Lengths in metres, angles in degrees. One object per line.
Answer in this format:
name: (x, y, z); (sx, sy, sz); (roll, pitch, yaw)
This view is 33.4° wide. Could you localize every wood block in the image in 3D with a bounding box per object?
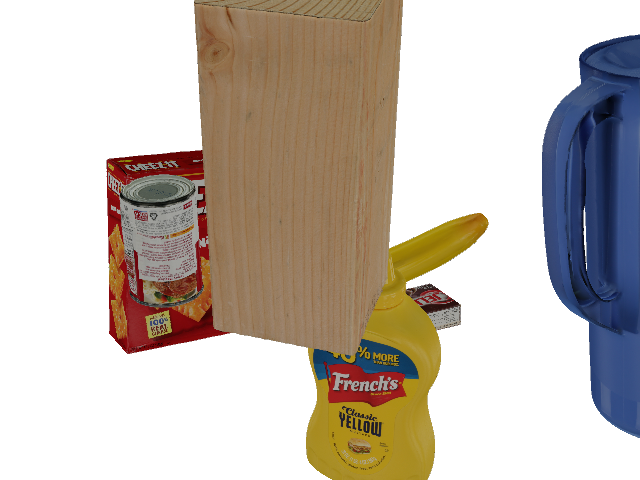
wood block: (-0.010, -0.048, 0.603); (0.091, 0.206, 0.090); (10, 35, 14)

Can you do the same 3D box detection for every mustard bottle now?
mustard bottle: (0.039, 0.092, 0.776); (0.096, 0.192, 0.058); (12, 31, 20)

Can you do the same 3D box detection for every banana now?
banana: (0.064, 0.024, 0.984); (0.198, 0.037, 0.069); (-22, -8, 9)

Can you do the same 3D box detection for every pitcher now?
pitcher: (0.214, 0.001, 0.649); (0.149, 0.243, 0.144); (2, 22, 16)

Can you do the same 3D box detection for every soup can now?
soup can: (-0.142, 0.000, 0.958); (0.068, 0.102, 0.068); (-1, 25, 0)

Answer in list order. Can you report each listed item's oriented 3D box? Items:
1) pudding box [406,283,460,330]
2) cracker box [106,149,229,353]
pudding box: (0.136, 0.104, 1.563); (0.113, 0.039, 0.090); (-14, 22, -20)
cracker box: (-0.156, 0.010, 1.220); (0.163, 0.214, 0.072); (-8, 24, -30)
